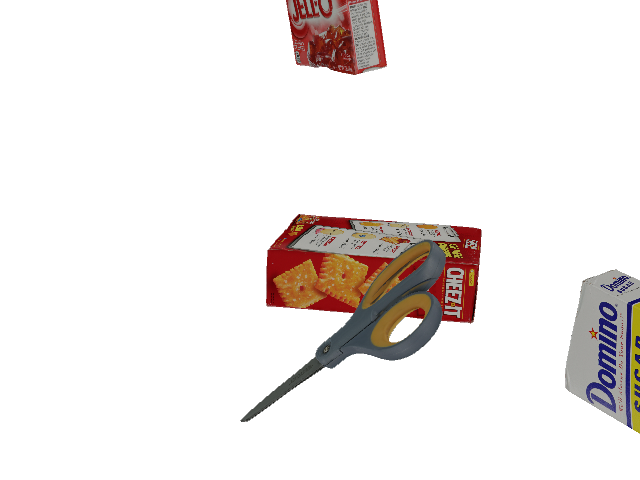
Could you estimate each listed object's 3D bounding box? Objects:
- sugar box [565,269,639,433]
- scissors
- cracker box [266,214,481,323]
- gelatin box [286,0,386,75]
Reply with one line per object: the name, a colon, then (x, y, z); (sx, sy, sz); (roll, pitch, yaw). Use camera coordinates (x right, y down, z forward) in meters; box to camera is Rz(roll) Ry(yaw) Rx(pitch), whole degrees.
sugar box: (0.249, 0.096, 0.719); (0.048, 0.093, 0.176); (-16, 30, -38)
scissors: (0.016, 0.082, 0.730); (0.016, 0.202, 0.096); (36, 15, -25)
cracker box: (0.062, 0.028, 1.144); (0.214, 0.072, 0.164); (5, 15, 9)
gelatin box: (0.007, -0.158, 0.748); (0.030, 0.073, 0.089); (-19, 22, -25)
